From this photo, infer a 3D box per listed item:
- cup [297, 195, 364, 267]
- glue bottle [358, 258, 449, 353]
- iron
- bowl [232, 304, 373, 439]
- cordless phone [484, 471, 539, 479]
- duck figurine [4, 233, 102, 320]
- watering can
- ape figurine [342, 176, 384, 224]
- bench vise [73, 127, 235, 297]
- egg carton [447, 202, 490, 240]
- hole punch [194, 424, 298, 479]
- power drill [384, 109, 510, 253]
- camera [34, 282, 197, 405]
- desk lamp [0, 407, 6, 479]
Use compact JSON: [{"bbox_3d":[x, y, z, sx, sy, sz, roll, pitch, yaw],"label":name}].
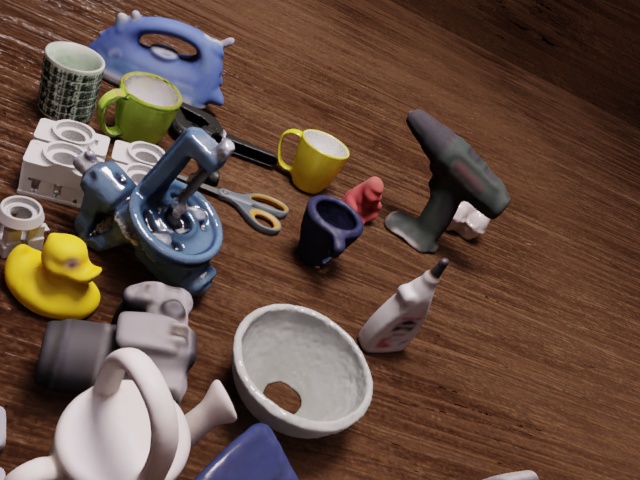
[{"bbox_3d":[0.008,0.003,0.850,0.092,0.095,0.117,16,37,-20],"label":"cup"},{"bbox_3d":[0.120,0.085,0.760,0.078,0.173,0.037,2,43,-35],"label":"glue bottle"},{"bbox_3d":[-0.283,-0.333,1.015,0.259,0.141,0.118,13,38,-24],"label":"iron"},{"bbox_3d":[-0.030,0.157,0.644,0.168,0.074,0.167,20,35,-15],"label":"bowl"},{"bbox_3d":[0.099,0.254,0.519,0.148,0.185,0.094,5,42,-33],"label":"cordless phone"},{"bbox_3d":[-0.279,0.028,0.609,0.104,0.086,0.077,30,34,-1],"label":"duck figurine"},{"bbox_3d":[-0.148,0.156,0.448,0.101,0.194,0.173,38,35,11],"label":"watering can"},{"bbox_3d":[0.078,-0.071,0.999,0.078,0.092,0.076,11,39,-26],"label":"ape figurine"},{"bbox_3d":[-0.192,-0.051,0.655,0.208,0.219,0.121,23,35,-10],"label":"bench vise"},{"bbox_3d":[0.291,-0.069,1.178,0.107,0.069,0.150,22,35,-12],"label":"egg carton"},{"bbox_3d":[-0.062,0.235,0.506,0.101,0.091,0.109,40,35,14],"label":"hole punch"},{"bbox_3d":[0.205,-0.089,1.014,0.229,0.208,0.076,36,34,7],"label":"power drill"},{"bbox_3d":[-0.197,0.101,0.565,0.137,0.100,0.143,14,38,-23],"label":"camera"},{"bbox_3d":[-0.310,0.104,0.375,0.204,0.213,0.117,5,42,-33],"label":"desk lamp"}]
